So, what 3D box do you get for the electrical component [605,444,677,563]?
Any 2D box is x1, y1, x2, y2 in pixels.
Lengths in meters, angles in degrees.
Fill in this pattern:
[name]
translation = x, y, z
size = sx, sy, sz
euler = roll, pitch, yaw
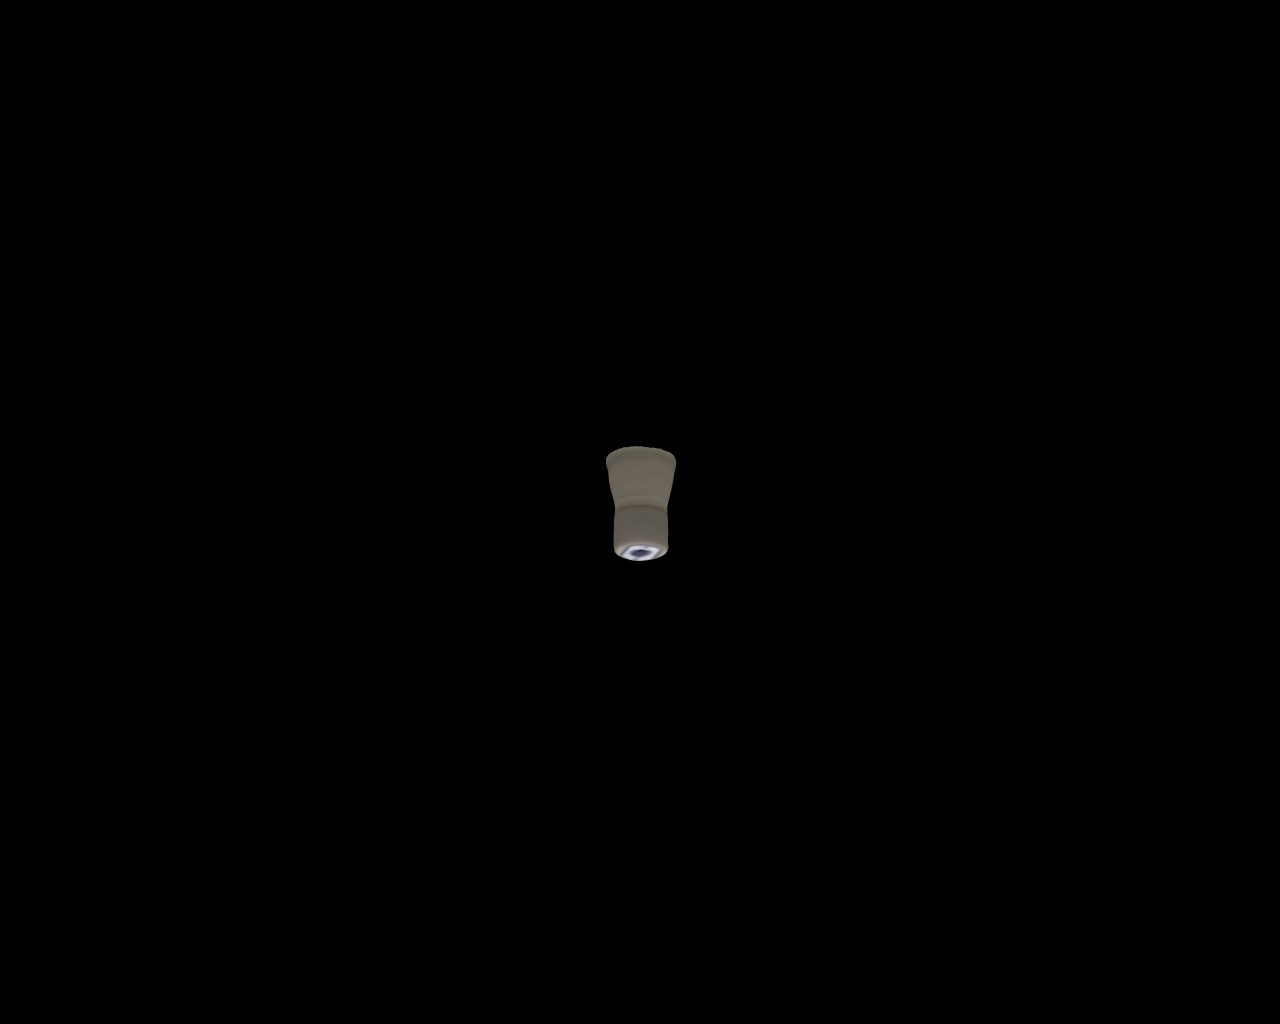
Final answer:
[electrical component]
translation = 0.001, -0.003, 0.650
size = 0.044, 0.065, 0.044
euler = 0, -22, 0
